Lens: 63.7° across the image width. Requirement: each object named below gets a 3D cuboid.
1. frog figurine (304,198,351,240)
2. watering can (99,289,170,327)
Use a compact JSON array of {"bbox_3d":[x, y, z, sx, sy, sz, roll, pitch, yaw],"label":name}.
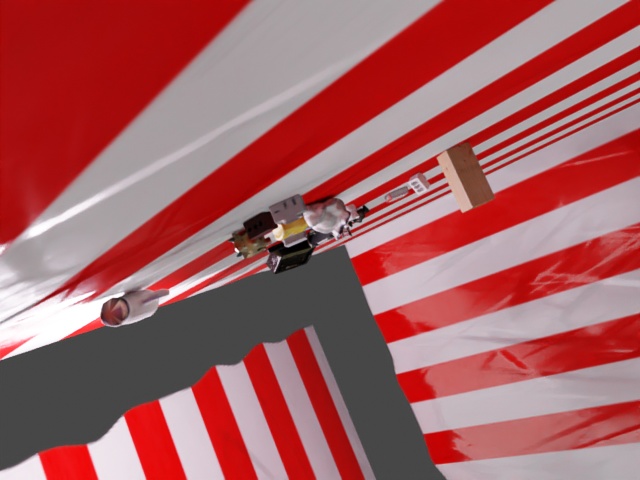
[{"bbox_3d":[0.005,-0.082,1.632,0.159,0.125,0.135,17,-34,-19],"label":"frog figurine"},{"bbox_3d":[-0.699,0.255,1.878,0.344,0.104,0.226,-27,-7,32],"label":"watering can"}]
